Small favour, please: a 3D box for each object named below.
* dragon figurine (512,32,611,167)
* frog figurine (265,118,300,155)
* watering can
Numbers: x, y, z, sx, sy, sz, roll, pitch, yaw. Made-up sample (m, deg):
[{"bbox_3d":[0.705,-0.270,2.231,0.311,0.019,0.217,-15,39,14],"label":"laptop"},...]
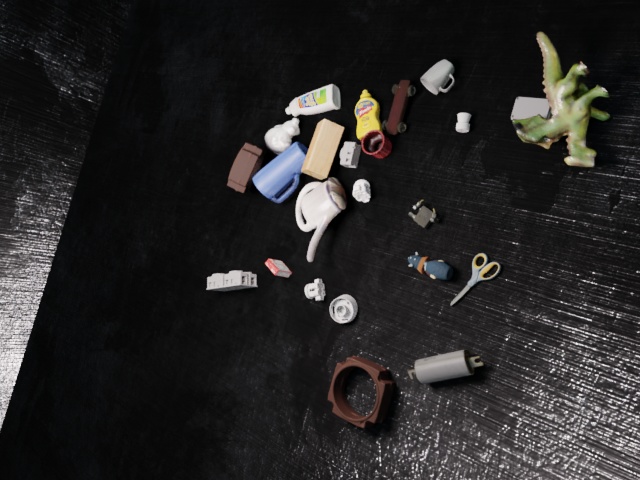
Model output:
[{"bbox_3d":[0.679,-0.386,1.501,0.241,0.415,0.122,-37,-16,13],"label":"dragon figurine"},{"bbox_3d":[-0.149,-0.436,2.123,0.122,0.157,0.140,22,30,-28],"label":"frog figurine"},{"bbox_3d":[0.006,-0.097,1.929,0.222,0.356,0.103,-34,-43,25],"label":"watering can"}]
